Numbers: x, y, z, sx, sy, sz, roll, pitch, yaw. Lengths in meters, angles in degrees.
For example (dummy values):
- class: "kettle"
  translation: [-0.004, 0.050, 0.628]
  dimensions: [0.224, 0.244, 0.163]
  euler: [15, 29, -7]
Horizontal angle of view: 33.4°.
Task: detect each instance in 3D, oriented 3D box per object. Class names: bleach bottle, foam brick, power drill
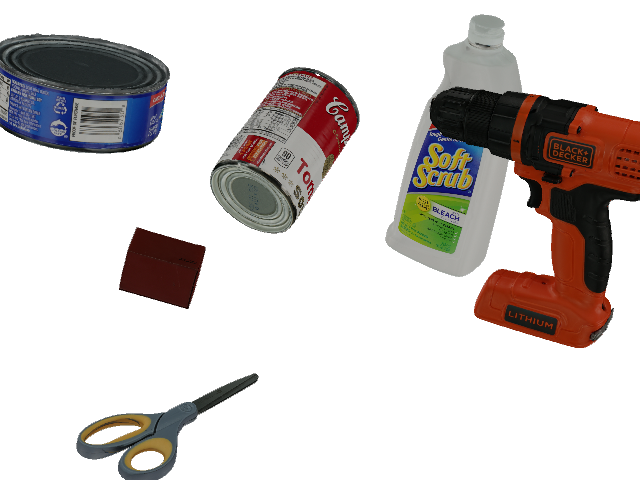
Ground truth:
- class: "bleach bottle"
  translation: [0.127, -0.091, 0.993]
  dimensions: [0.103, 0.251, 0.068]
  euler: [26, 41, 26]
- class: "foam brick"
  translation: [-0.167, 0.029, 1.126]
  dimensions: [0.078, 0.051, 0.053]
  euler: [17, 29, -4]
- class: "power drill"
  translation: [0.164, -0.020, 0.817]
  dimensions: [0.185, 0.188, 0.057]
  euler: [17, 34, 26]

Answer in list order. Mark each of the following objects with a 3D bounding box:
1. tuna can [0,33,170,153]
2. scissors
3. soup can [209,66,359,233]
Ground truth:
- class: "tuna can"
  translation: [-0.120, -0.074, 0.532]
  dimensions: [0.086, 0.034, 0.086]
  euler: [10, 24, -5]
- class: "scissors"
  translation: [-0.120, 0.170, 0.969]
  dimensions: [0.201, 0.016, 0.096]
  euler: [-11, 33, -33]
- class: "soup can"
  translation: [-0.025, -0.064, 0.748]
  dimensions: [0.068, 0.102, 0.068]
  euler: [22, -34, 16]
